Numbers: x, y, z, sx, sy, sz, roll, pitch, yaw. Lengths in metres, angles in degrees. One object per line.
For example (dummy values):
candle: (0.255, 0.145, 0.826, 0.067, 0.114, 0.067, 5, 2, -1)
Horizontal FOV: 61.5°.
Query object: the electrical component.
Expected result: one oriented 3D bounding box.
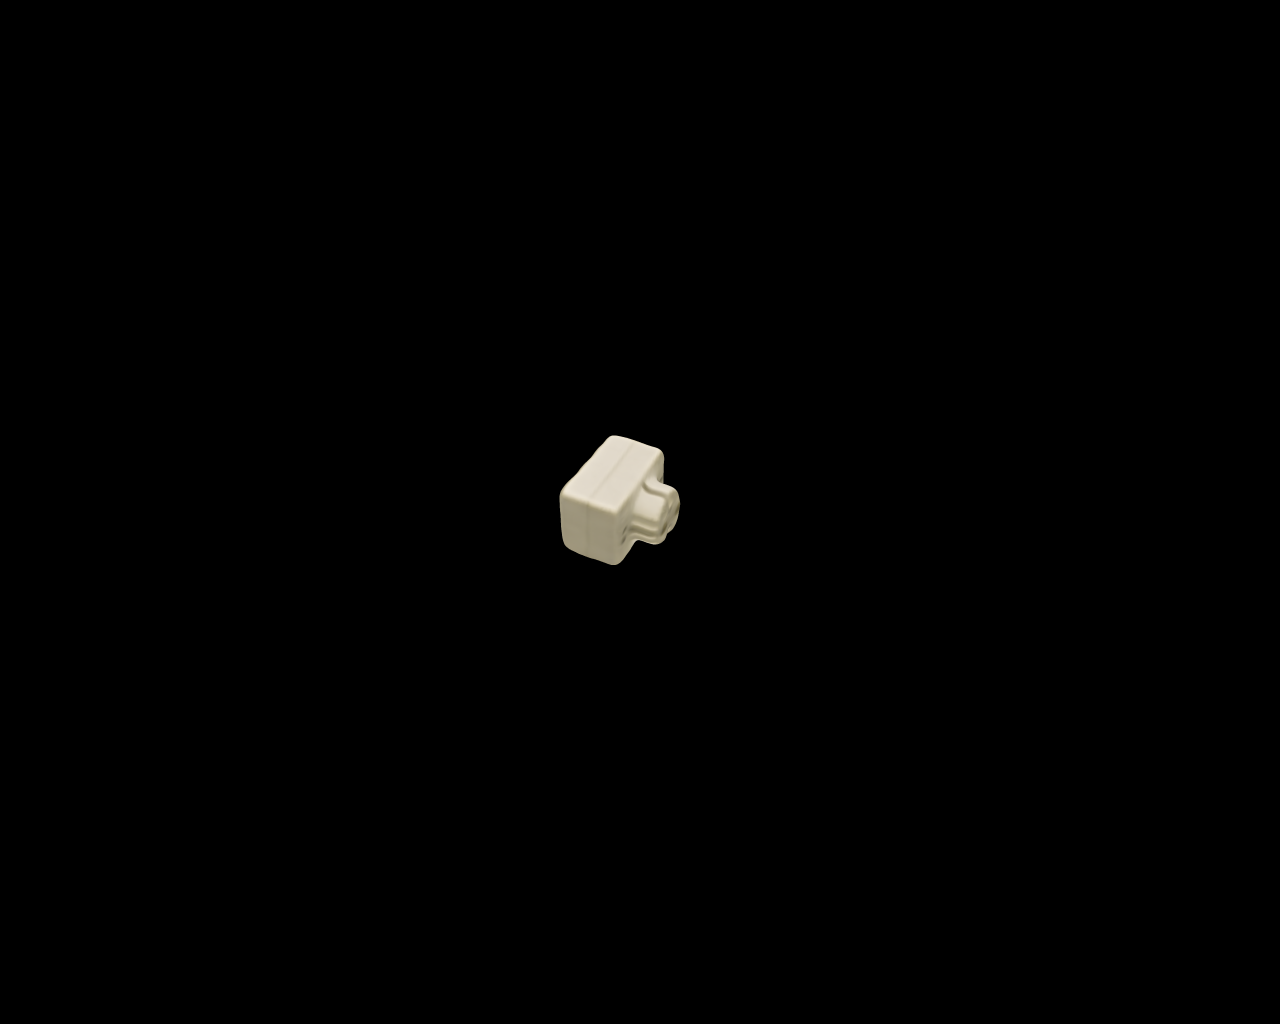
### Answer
electrical component: (0.001, -0.003, 0.650, 0.077, 0.047, 0.066, 19, 46, 19)
